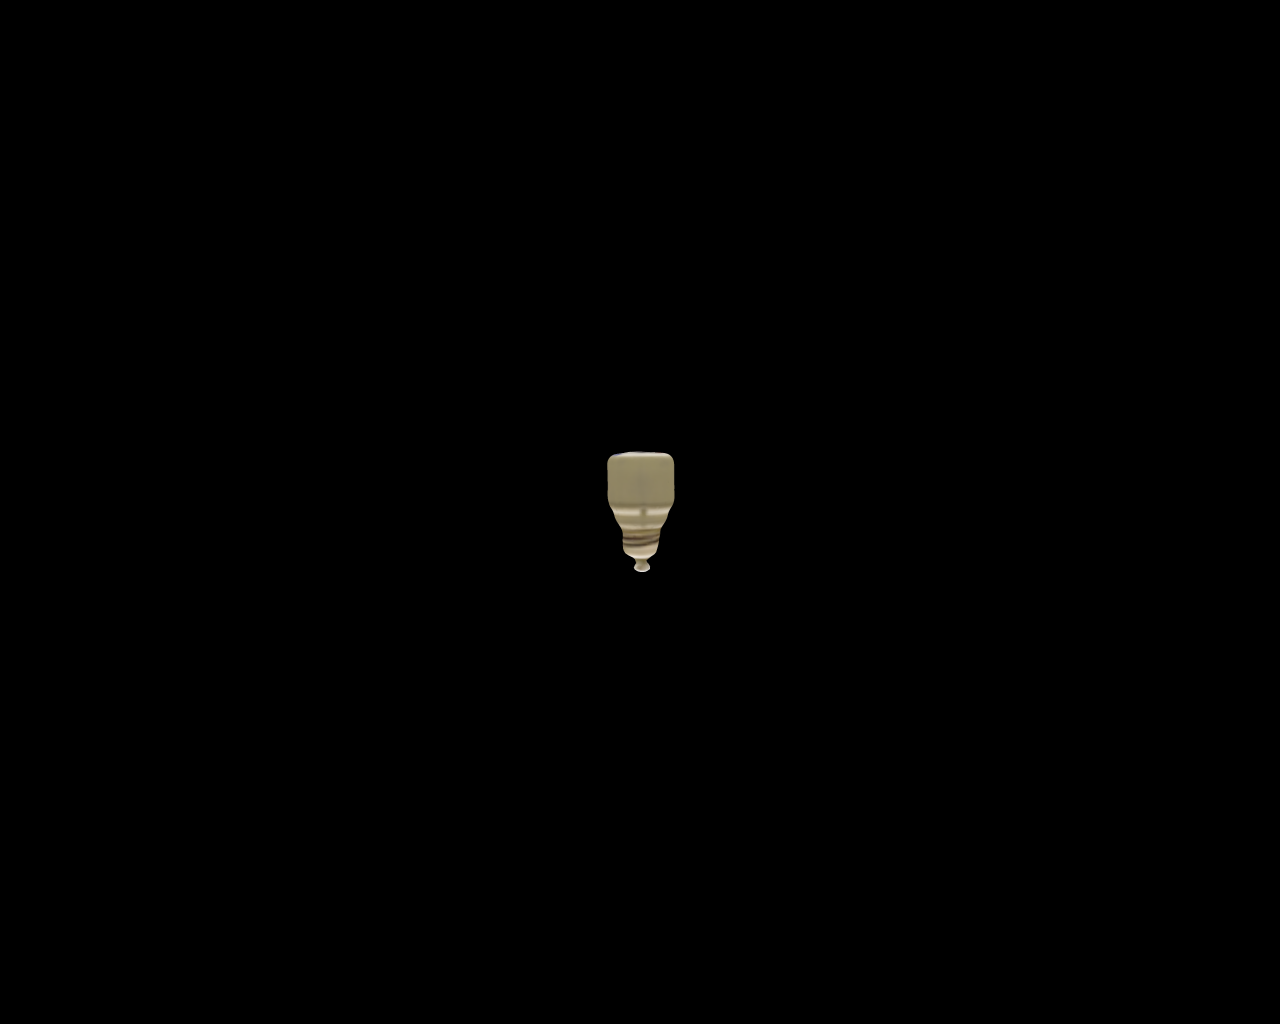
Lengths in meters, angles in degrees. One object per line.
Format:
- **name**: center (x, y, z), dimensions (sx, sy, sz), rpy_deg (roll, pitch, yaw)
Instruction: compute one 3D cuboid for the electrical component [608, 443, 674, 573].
- **electrical component**: center (0.001, -0.003, 0.650), dimensions (0.040, 0.078, 0.040), rpy_deg (0, 5, 0)
